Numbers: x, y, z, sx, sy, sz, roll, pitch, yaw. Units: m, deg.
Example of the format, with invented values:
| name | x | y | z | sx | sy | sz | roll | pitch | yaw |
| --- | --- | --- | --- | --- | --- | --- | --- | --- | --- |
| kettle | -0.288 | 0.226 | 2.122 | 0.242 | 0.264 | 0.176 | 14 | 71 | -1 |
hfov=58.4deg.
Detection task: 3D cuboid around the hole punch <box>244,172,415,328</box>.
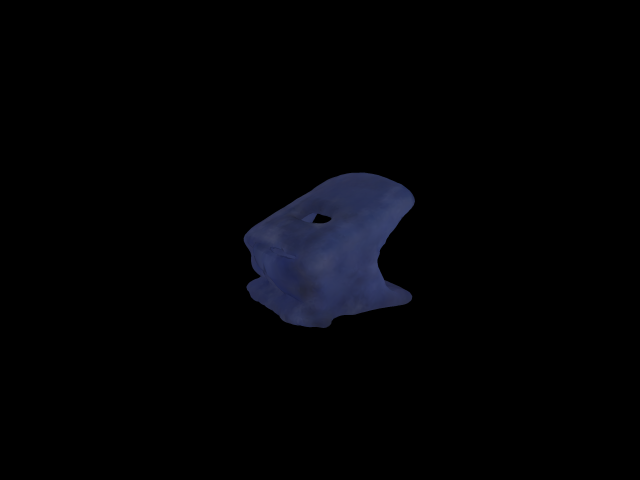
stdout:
| name | x | y | z | sx | sy | sz | roll | pitch | yaw |
| --- | --- | --- | --- | --- | --- | --- | --- | --- | --- |
| hole punch | 0.004 | 0.001 | 0.400 | 0.101 | 0.091 | 0.108 | -7 | 14 | -30 |
